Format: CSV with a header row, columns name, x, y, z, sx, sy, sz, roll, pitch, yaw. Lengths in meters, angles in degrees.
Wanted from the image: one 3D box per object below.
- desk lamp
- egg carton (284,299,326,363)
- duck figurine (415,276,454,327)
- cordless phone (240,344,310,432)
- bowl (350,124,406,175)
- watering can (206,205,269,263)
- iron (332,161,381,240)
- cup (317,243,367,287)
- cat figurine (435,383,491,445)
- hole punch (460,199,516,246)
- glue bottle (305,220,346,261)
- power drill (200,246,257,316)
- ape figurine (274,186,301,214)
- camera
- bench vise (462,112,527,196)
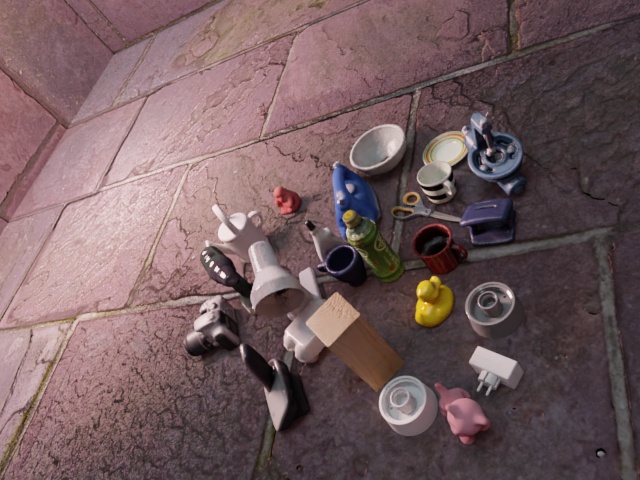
name,x,y,z,sx,sy,sz,roll,pitch,yaw
desk lamp,-0.090,0.109,1.368,0.118,0.214,0.203,-31,41,11
egg carton,-0.012,0.211,1.330,0.150,0.070,0.107,-49,41,-10
duck figurine,0.231,0.125,1.209,0.077,0.086,0.105,18,67,45
cordless phone,-0.113,0.311,1.228,0.094,0.186,0.147,-36,41,5
bowl,0.171,-0.238,1.584,0.167,0.075,0.167,-21,44,22
watering can,-0.243,-0.022,1.615,0.100,0.195,0.173,18,67,45
iron,0.071,-0.132,1.515,0.118,0.142,0.258,-26,43,17
cup,0.060,0.073,1.377,0.117,0.095,0.091,-16,46,26
cat figurine,0.247,0.302,1.014,0.067,0.118,0.127,-41,41,0
hole punch,0.367,-0.051,1.257,0.108,0.091,0.101,-9,50,32
glue bottle,0.013,0.005,1.413,0.078,0.174,0.037,-40,41,1
power drill,-0.218,0.104,1.474,0.076,0.209,0.228,-47,41,-7
ape figurine,-0.103,-0.121,1.676,0.076,0.092,0.077,-41,41,0
camera,-0.295,0.232,1.502,0.136,0.101,0.143,-32,41,10
bench vise,0.366,-0.214,1.304,0.121,0.220,0.206,-46,41,-6
